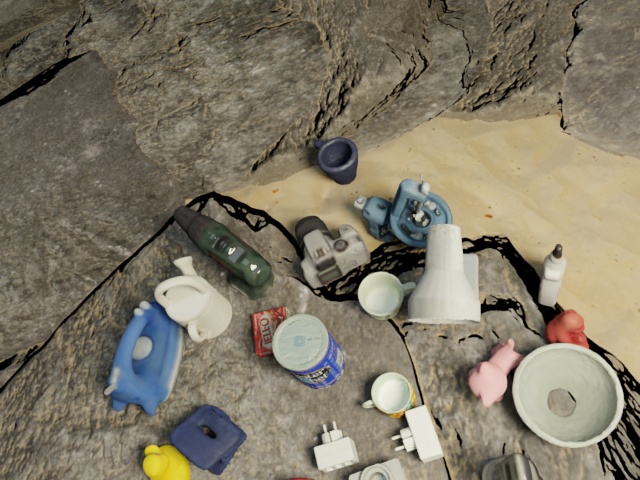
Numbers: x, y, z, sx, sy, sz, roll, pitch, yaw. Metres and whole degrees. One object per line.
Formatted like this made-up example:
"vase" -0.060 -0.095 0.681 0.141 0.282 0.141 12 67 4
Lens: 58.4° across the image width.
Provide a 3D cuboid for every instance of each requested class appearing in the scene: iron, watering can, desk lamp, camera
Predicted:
"iron" -0.358 0.213 1.157 0.118 0.142 0.258 0 63 17
"watering can" -0.263 0.116 1.149 0.101 0.194 0.172 -37 59 -5
"desk lamp" 0.223 0.077 1.016 0.117 0.214 0.203 -1 62 16
"camera" 0.011 0.004 1.184 0.143 0.101 0.136 -28 58 1

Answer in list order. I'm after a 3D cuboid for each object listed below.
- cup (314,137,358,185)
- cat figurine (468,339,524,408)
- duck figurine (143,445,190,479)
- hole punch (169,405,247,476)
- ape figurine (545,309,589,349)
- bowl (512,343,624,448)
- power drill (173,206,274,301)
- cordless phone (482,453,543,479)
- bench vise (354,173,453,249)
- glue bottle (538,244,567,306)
"cup" 0.037 -0.172 1.274 0.117 0.095 0.092 36 77 29
"cat figurine" 0.295 0.224 0.972 0.067 0.118 0.128 31 75 28
"duck figurine" -0.291 0.424 1.055 0.077 0.086 0.104 -33 59 -3
"hole punch" -0.207 0.364 1.061 0.108 0.091 0.101 28 74 27
"ape figurine" 0.430 0.152 0.986 0.076 0.092 0.078 12 67 22
"bowl" 0.403 0.260 0.946 0.167 0.075 0.167 -7 61 13
"power drill" -0.179 0.036 1.159 0.228 0.209 0.076 31 75 28
"cordless phone" 0.291 0.391 0.844 0.094 0.185 0.147 -12 60 10
"bench vise" 0.155 -0.050 1.100 0.207 0.220 0.121 0 63 17
"glue bottle" 0.408 0.052 0.999 0.037 0.173 0.078 11 66 22
